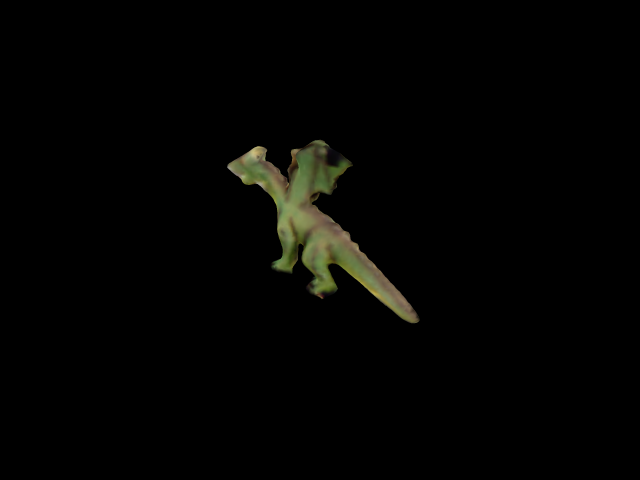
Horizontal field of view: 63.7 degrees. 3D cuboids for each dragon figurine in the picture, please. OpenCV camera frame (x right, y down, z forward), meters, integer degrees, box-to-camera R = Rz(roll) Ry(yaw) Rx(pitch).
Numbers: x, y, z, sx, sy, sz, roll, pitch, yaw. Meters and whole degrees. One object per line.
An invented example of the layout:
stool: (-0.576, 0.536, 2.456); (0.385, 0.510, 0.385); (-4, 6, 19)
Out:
dragon figurine: (0.003, -0.043, 0.850); (0.414, 0.237, 0.124); (26, 43, 31)
